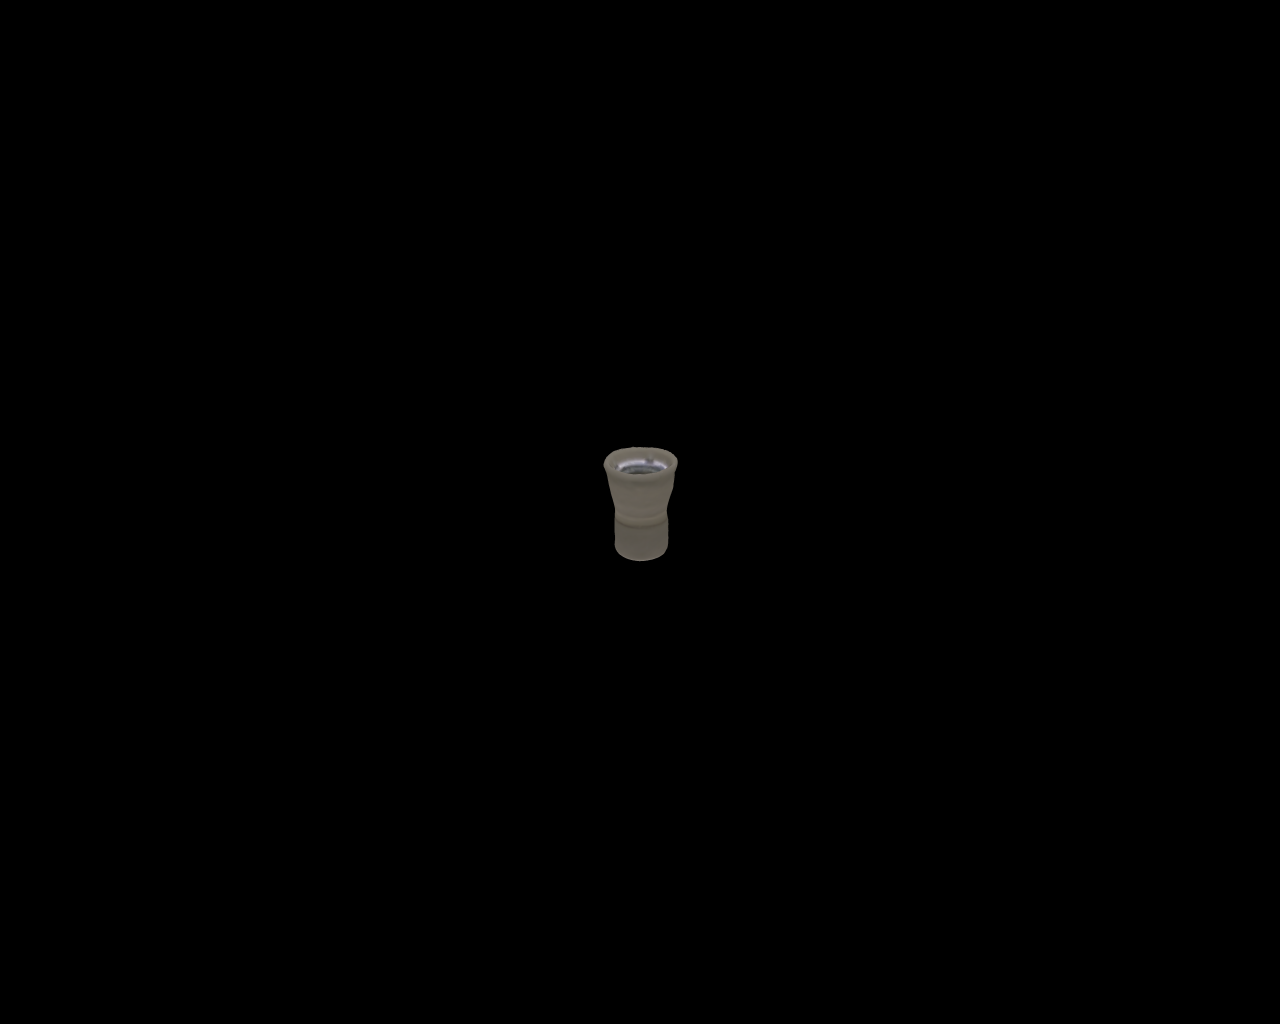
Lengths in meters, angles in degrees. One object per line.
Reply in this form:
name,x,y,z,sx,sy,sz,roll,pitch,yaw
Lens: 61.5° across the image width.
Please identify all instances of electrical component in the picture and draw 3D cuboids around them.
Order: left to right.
electrical component,0.001,-0.003,0.650,0.044,0.065,0.044,0,27,0
